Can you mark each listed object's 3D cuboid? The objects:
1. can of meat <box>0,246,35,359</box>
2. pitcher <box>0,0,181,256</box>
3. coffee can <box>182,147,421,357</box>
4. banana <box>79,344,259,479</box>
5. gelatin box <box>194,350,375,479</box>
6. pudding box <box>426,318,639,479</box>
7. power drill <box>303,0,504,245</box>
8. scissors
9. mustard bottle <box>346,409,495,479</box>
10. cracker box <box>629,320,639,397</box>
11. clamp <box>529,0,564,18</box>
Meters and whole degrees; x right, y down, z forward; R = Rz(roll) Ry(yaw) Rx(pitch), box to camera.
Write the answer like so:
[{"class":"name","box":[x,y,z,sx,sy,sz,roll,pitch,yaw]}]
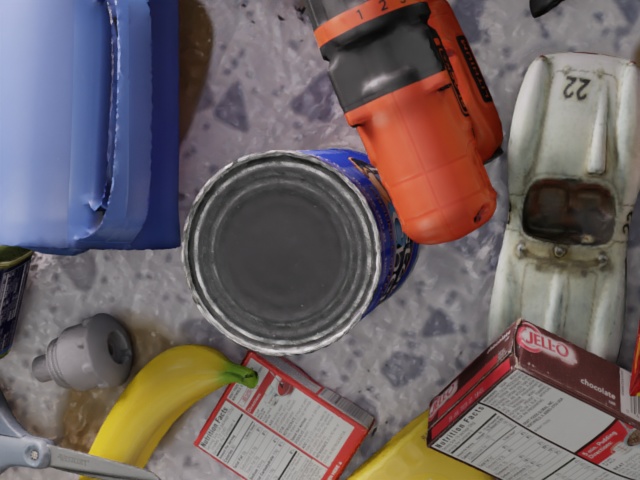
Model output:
[{"class":"can of meat","box":[-0.238,0.024,0.684,0.102,0.057,0.084,24,114,11]},{"class":"pitcher","box":[-0.136,-0.112,0.612,0.149,0.144,0.243,4,94,16]},{"class":"coffee can","box":[-0.004,0.001,0.588,0.103,0.140,0.103,1,96,13]},{"class":"banana","box":[-0.114,0.130,0.671,0.198,0.037,0.070,-53,39,20]},{"class":"gelatin box","box":[-0.022,0.118,0.662,0.089,0.030,0.073,33,103,8]},{"class":"pudding box","box":[0.128,0.100,0.582,0.113,0.039,0.090,28,134,-11]},{"class":"power drill","box":[0.042,-0.094,0.544,0.057,0.187,0.184,-20,92,16]},{"class":"scissors","box":[-0.188,0.118,0.686,0.202,0.016,0.096,-12,85,28]},{"class":"mustard bottle","box":[0.098,0.198,0.624,0.096,0.058,0.191,-42,85,2]},{"class":"cracker box","box":[0.275,0.018,0.529,0.214,0.072,0.164,11,71,12]},{"class":"clamp","box":[0.207,-0.166,0.574,0.120,0.039,0.171,33,104,0]}]
